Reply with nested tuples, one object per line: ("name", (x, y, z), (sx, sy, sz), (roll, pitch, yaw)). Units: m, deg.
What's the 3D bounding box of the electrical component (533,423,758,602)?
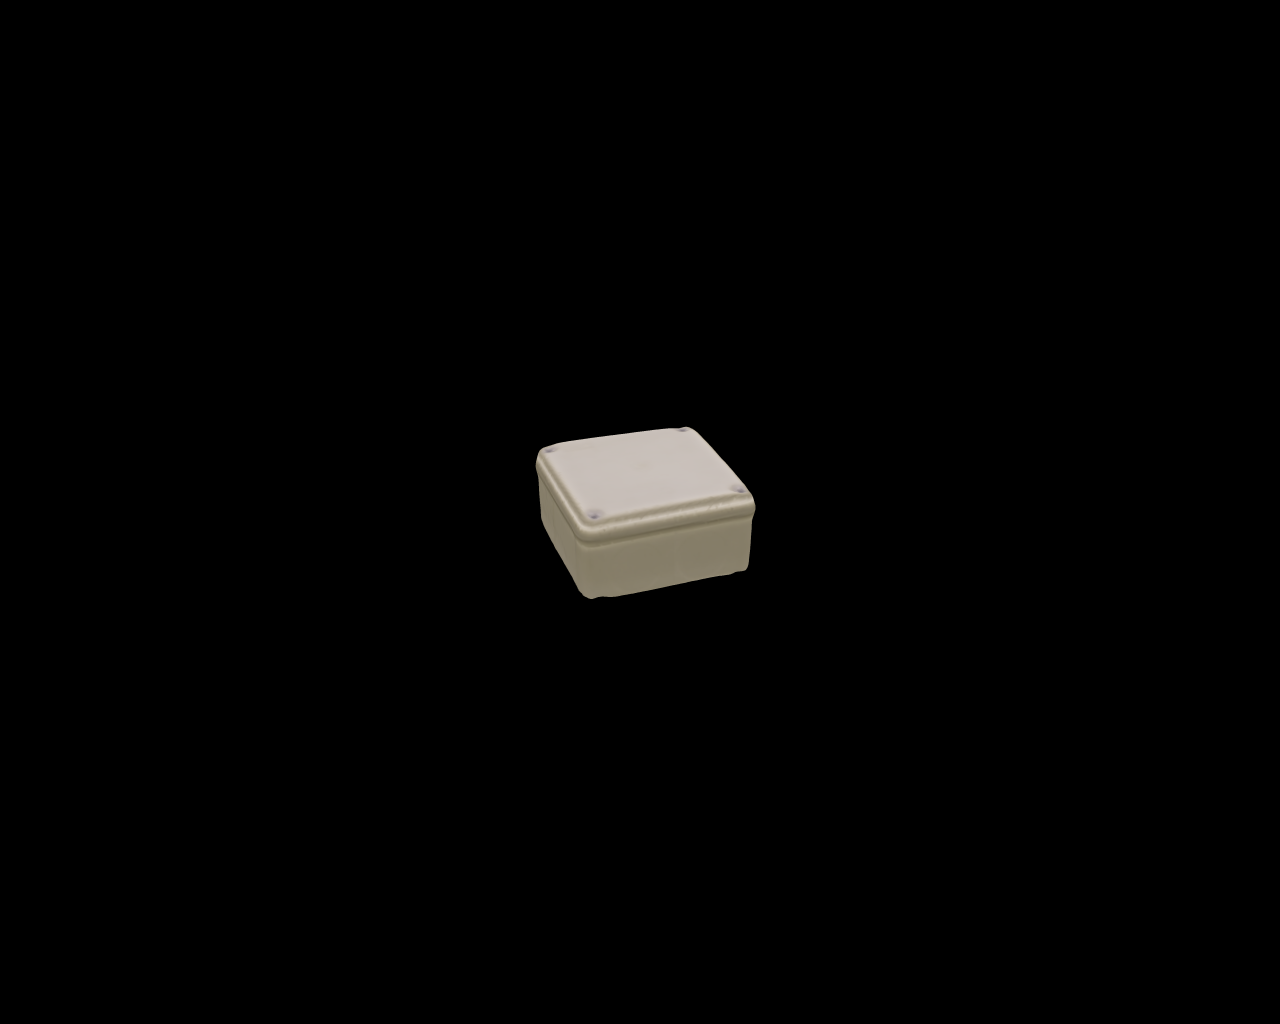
("electrical component", (0.001, -0.003, 0.650), (0.109, 0.056, 0.109), (-9, 30, -16))
